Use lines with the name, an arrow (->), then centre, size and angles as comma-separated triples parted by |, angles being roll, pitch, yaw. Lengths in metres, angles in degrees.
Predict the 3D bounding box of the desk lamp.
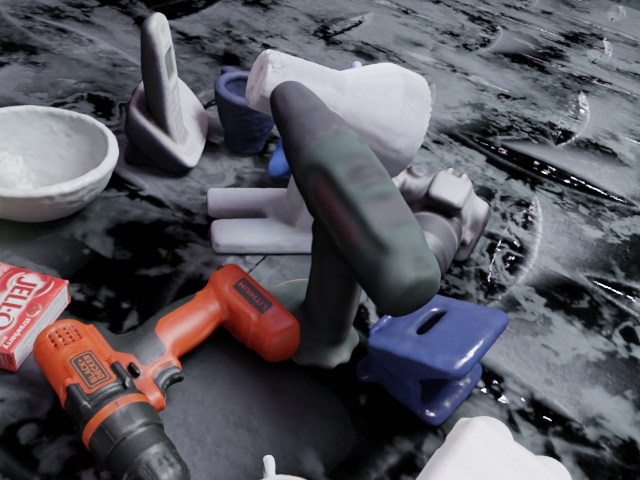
desk lamp -> -0.008, -0.091, 0.606 | 0.204, 0.213, 0.117 | -1, 42, -18

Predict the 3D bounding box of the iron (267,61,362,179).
iron -> 0.023, -0.167, 0.763 | 0.118, 0.141, 0.258 | 19, 39, 6

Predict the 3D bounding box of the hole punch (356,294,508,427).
hole punch -> 0.100, 0.093, 0.517 | 0.101, 0.091, 0.109 | 35, 43, 23

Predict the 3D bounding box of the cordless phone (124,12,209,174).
cordless phone -> -0.181, -0.189, 0.690 | 0.094, 0.185, 0.147 | 7, 40, -9

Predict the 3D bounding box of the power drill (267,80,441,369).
power drill -> 0.005, 0.002, 0.503 | 0.076, 0.208, 0.229 | -15, 48, -31

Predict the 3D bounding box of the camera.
camera -> 0.113, -0.022, 0.651 | 0.143, 0.101, 0.137 | 24, 40, 11

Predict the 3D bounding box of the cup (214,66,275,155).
cup -> -0.104, -0.170, 0.763 | 0.092, 0.095, 0.117 | -17, 49, -33

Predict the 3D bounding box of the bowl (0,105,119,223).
bowl -> -0.298, -0.069, 0.599 | 0.167, 0.075, 0.167 | 9, 39, -7

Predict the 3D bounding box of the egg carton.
egg carton -> 0.118, 0.201, 0.412 | 0.107, 0.069, 0.151 | 33, 43, 21
